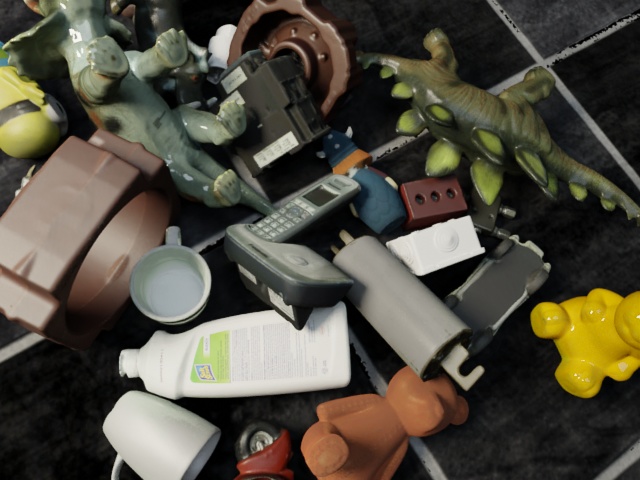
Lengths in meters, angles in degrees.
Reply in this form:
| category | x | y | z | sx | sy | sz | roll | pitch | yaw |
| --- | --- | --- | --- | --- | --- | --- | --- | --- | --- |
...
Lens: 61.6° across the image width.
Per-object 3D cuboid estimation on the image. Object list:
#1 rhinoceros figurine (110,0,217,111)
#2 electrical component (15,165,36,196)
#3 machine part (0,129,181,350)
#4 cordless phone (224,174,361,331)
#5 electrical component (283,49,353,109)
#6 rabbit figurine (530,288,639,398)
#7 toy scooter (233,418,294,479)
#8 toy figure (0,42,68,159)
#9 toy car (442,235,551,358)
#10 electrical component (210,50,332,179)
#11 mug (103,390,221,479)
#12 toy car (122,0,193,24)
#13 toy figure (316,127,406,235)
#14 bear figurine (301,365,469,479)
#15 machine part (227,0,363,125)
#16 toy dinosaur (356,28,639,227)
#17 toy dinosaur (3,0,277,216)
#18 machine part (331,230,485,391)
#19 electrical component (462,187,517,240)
| category | x | y | z | sx | sy | sz | roll | pitch | yaw |
| --- | --- | --- | --- | --- | --- | --- | --- | --- | --- |
| rhinoceros figurine | -0.192 | -0.238 | 0.691 | 0.112 | 0.073 | 0.190 | -10 | 103 | 17 |
| electrical component | -0.312 | -0.044 | 0.643 | 0.102 | 0.045 | 0.078 | 6 | 70 | -7 |
| machine part | -0.238 | 0.003 | 0.555 | 0.087 | 0.201 | 0.201 | 29 | 70 | 4 |
| cordless phone | -0.001 | -0.002 | 0.611 | 0.184 | 0.088 | 0.147 | -38 | 46 | -23 |
| electrical component | -0.004 | -0.237 | 0.745 | 0.119 | 0.047 | 0.075 | 41 | 57 | 9 |
| rabbit figurine | 0.362 | 0.108 | 0.628 | 0.162 | 0.173 | 0.122 | -10 | 70 | -7 |
| toy scooter | -0.063 | 0.292 | 0.555 | 0.135 | 0.075 | 0.184 | 35 | 65 | 3 |
| toy figure | -0.389 | -0.179 | 0.659 | 0.089 | 0.082 | 0.180 | -44 | 90 | 1 |
| toy car | 0.212 | 0.072 | 0.679 | 0.202 | 0.056 | 0.073 | -40 | 75 | -20 |
| electrical component | -0.067 | -0.161 | 0.664 | 0.134 | 0.115 | 0.058 | 61 | 36 | -9 |
| mug | -0.177 | 0.217 | 0.565 | 0.107 | 0.080 | 0.109 | 33 | 84 | 13 |
| toy car | -0.193 | -0.365 | 0.764 | 0.202 | 0.053 | 0.089 | -25 | 82 | -11 |
| toy figure | 0.052 | -0.078 | 0.704 | 0.064 | 0.057 | 0.154 | -27 | 72 | -22 |
| bear figurine | 0.082 | 0.206 | 0.579 | 0.196 | 0.132 | 0.120 | -27 | 92 | -11 |
| machine part | -0.033 | -0.221 | 0.684 | 0.179 | 0.179 | 0.056 | 41 | 37 | 6 |
| toy dinosaur | 0.233 | -0.139 | 0.704 | 0.472 | 0.105 | 0.198 | 23 | 56 | 3 |
| toy dinosaur | -0.198 | -0.136 | 0.630 | 0.131 | 0.192 | 0.404 | -52 | 127 | -29 |
| machine part | 0.088 | 0.074 | 0.615 | 0.079 | 0.079 | 0.243 | -31 | 55 | -17 |
| electrical component | 0.219 | -0.037 | 0.733 | 0.094 | 0.021 | 0.063 | 22 | 70 | -1 |
